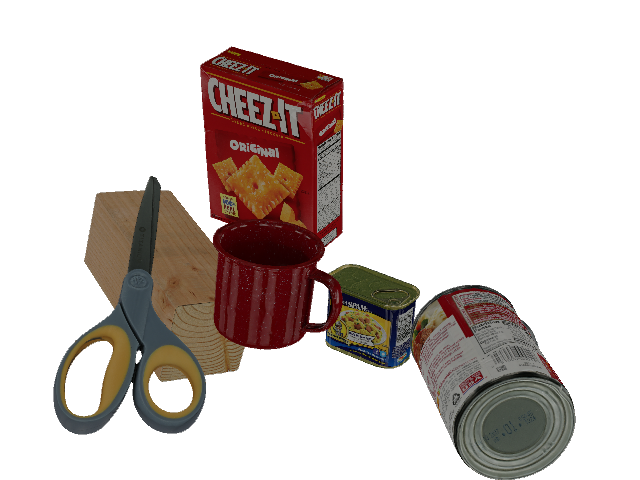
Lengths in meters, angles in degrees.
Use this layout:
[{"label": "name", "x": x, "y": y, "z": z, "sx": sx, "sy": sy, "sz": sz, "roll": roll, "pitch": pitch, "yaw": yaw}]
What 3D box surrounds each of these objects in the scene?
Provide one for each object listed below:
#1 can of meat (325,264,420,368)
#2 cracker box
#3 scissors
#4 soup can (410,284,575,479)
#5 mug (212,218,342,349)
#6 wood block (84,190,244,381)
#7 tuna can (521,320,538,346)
[{"label": "can of meat", "x": 0.055, "y": 0.084, "z": 1.171, "sx": 0.102, "sy": 0.084, "sz": 0.057, "roll": 20, "pitch": 31, "yaw": 30}, {"label": "cracker box", "x": -0.058, "y": -0.105, "z": 1.277, "sx": 0.164, "sy": 0.214, "sz": 0.072, "roll": 20, "pitch": 40, "yaw": 28}, {"label": "scissors", "x": -0.099, "y": 0.041, "z": 0.666, "sx": 0.096, "sy": 0.201, "sz": 0.016, "roll": 21, "pitch": -42, "yaw": 1}, {"label": "soup can", "x": 0.095, "y": 0.077, "z": 0.601, "sx": 0.068, "sy": 0.068, "sz": 0.102, "roll": 0, "pitch": 24, "yaw": -9}, {"label": "mug", "x": -0.036, "y": 0.041, "z": 0.889, "sx": 0.117, "sy": 0.081, "sz": 0.093, "roll": 16, "pitch": 26, "yaw": 19}, {"label": "wood block", "x": -0.157, "y": 0.039, "z": 1.085, "sx": 0.090, "sy": 0.091, "sz": 0.206, "roll": -4, "pitch": 34, "yaw": -34}, {"label": "tuna can", "x": 0.167, "y": 0.115, "z": 0.980, "sx": 0.034, "sy": 0.086, "sz": 0.085, "roll": -9, "pitch": -6, "yaw": 40}]
